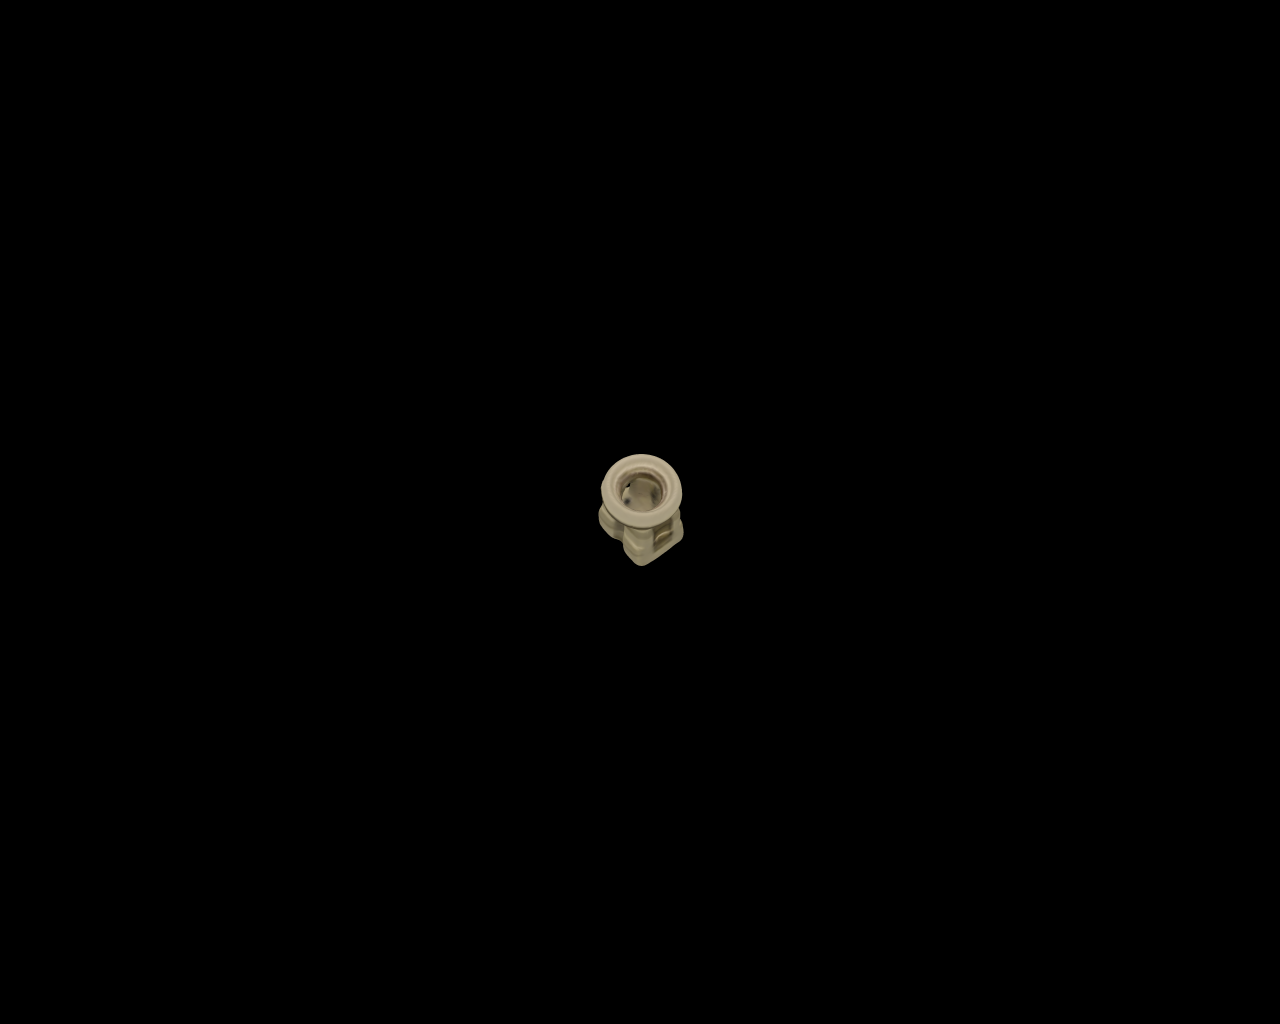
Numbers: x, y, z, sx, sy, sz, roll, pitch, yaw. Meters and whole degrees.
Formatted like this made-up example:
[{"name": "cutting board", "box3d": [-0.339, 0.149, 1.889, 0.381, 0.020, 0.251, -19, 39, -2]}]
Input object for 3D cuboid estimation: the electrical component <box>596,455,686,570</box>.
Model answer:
[{"name": "electrical component", "box3d": [0.001, -0.003, 0.650, 0.048, 0.066, 0.055, -36, -24, -18]}]
